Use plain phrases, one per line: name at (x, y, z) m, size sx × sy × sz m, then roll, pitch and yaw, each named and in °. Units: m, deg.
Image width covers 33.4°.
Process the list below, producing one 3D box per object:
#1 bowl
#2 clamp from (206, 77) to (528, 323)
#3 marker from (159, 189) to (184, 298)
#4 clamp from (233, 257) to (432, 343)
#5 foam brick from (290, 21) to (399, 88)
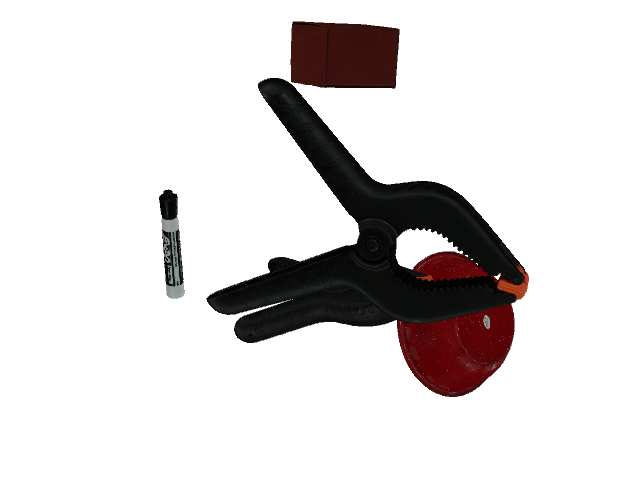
bowl at (0.160, 0.090, 1.162) m, size 0.161 × 0.162 × 0.055 m, roll 0°, pitch -6°, yaw -38°
clamp at (0.033, -0.011, 0.692) m, size 0.210 × 0.165 × 0.036 m, roll 11°, pitch 17°, yaw 11°
marker at (-0.153, 0.004, 1.097) m, size 0.020 × 0.121 × 0.020 m, roll 0°, pitch 29°, yaw 0°
clamp at (0.010, 0.053, 0.925) m, size 0.172 × 0.039 × 0.120 m, roll -1°, pitch 35°, yaw 26°
foam brick at (0.020, -0.156, 0.898) m, size 0.078 × 0.051 × 0.053 m, roll -5°, pitch 16°, yaw -35°
